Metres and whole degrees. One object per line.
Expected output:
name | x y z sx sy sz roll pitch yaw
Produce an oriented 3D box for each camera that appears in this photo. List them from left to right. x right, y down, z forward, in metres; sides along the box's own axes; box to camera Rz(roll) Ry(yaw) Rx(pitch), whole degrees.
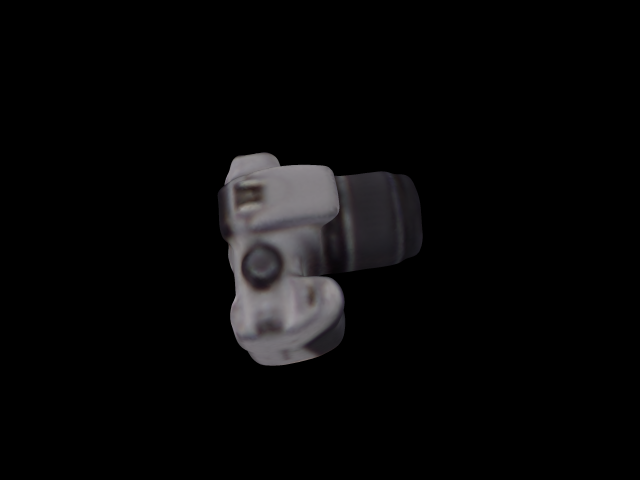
camera | 0.004 0.001 0.400 0.137 0.101 0.143 -8 66 -3
